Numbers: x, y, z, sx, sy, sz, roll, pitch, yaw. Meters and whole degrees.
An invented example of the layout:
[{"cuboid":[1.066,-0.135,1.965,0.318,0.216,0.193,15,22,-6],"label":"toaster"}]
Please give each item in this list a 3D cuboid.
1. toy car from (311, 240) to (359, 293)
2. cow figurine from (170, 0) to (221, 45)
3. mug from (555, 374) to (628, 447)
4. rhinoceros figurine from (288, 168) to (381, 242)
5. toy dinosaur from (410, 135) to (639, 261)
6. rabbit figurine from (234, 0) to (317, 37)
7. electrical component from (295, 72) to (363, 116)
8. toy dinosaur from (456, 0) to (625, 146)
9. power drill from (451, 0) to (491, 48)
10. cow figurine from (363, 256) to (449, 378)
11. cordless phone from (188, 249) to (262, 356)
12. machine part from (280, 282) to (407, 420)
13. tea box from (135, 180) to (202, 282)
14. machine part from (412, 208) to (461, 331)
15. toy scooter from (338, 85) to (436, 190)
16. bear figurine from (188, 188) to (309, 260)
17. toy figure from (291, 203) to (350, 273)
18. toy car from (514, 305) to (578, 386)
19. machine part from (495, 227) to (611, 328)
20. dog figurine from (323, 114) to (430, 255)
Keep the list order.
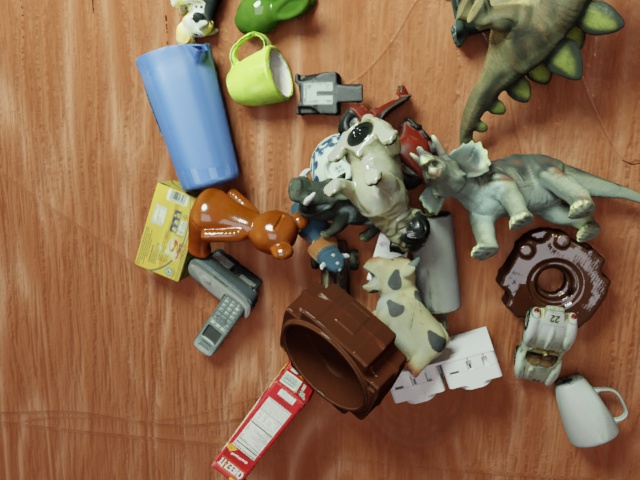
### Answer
[{"cuboid":[0.027,0.101,0.995,0.089,0.053,0.202,3,102,14],"label":"toy car"},{"cuboid":[-0.207,-0.419,0.943,0.098,0.068,0.167,4,102,5],"label":"cow figurine"},{"cuboid":[0.463,0.286,0.927,0.110,0.081,0.107,-27,85,19],"label":"mug"},{"cuboid":[0.034,-0.059,0.904,0.190,0.073,0.112,12,143,-24],"label":"rhinoceros figurine"},{"cuboid":[0.323,-0.084,0.856,0.405,0.131,0.192,-5,56,-18],"label":"toy dinosaur"},{"cuboid":[-0.084,-0.427,0.908,0.159,0.121,0.170,18,121,1],"label":"rabbit figurine"},{"cuboid":[0.017,-0.254,0.934,0.119,0.048,0.074,-2,100,11],"label":"electrical component"},{"cuboid":[0.302,-0.304,0.770,0.198,0.105,0.471,24,132,-10],"label":"toy dinosaur"},{"cuboid":[0.300,-0.401,0.843,0.207,0.086,0.231,-11,100,5],"label":"power drill"},{"cuboid":[0.139,0.111,0.887,0.127,0.085,0.195,-36,91,-7],"label":"cow figurine"},{"cuboid":[-0.211,0.123,1.032,0.146,0.089,0.184,37,109,3],"label":"cordless phone"},{"cuboid":[0.030,0.184,0.885,0.201,0.087,0.201,39,147,19],"label":"machine part"},{"cuboid":[-0.276,-0.018,1.024,0.098,0.068,0.169,23,104,6],"label":"tea box"},{"cuboid":[0.200,0.038,0.936,0.079,0.079,0.243,-7,98,12],"label":"machine part"},{"cuboid":[0.133,-0.182,0.911,0.184,0.075,0.135,40,81,-9],"label":"toy scooter"},{"cuboid":[-0.127,-0.017,0.947,0.196,0.120,0.131,19,147,2],"label":"bear figurine"},{"cuboid":[0.000,-0.004,0.957,0.064,0.057,0.154,-30,69,7],"label":"toy figure"},{"cuboid":[0.371,0.177,0.893,0.074,0.056,0.201,9,139,15],"label":"toy car"},{"cuboid":[0.395,0.070,0.914,0.179,0.056,0.179,2,102,11],"label":"machine part"},{"cuboid":[0.111,-0.087,0.856,0.121,0.190,0.172,1,62,44],"label":"dog figurine"}]
